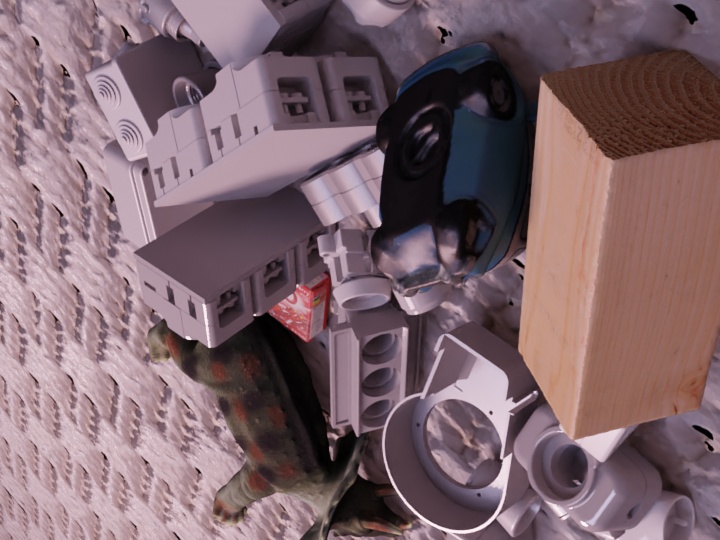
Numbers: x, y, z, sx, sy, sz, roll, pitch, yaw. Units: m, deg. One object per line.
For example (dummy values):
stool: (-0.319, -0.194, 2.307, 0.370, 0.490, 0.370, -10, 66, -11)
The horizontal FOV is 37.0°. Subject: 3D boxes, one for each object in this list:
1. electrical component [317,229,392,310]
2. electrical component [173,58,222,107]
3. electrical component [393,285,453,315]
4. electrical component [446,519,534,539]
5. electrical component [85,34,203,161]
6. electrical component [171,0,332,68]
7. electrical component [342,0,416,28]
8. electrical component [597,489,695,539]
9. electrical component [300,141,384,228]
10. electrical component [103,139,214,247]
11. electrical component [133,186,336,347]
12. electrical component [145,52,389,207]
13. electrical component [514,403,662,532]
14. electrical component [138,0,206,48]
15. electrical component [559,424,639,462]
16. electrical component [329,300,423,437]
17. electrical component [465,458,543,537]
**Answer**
electrical component: (0.000, 0.000, 0.867, 0.048, 0.066, 0.055, -40, 54, 56)
electrical component: (-0.120, -0.150, 0.889, 0.045, 0.055, 0.045, 31, 141, 30)
electrical component: (0.043, 0.001, 0.837, 0.045, 0.045, 0.055, -7, 114, 53)
electrical component: (0.119, 0.253, 0.956, 0.061, 0.062, 0.096, 26, 138, 35)
electrical component: (-0.175, -0.150, 0.920, 0.048, 0.100, 0.099, -9, 113, 40)
electrical component: (-0.097, -0.225, 0.787, 0.150, 0.062, 0.089, 53, 147, 1)
electrical component: (0.019, -0.187, 0.696, 0.043, 0.043, 0.062, 56, 146, -4)
electrical component: (0.203, 0.198, 0.803, 0.077, 0.043, 0.079, 7, 92, 48)
electrical component: (0.016, -0.056, 0.811, 0.138, 0.052, 0.073, -17, 107, 55)
electrical component: (-0.186, -0.076, 1.017, 0.057, 0.078, 0.113, 30, 140, 36)
electrical component: (-0.101, -0.008, 0.908, 0.089, 0.150, 0.061, 30, 139, 31)
electrical component: (-0.074, -0.105, 0.809, 0.186, 0.105, 0.060, -21, 80, 52)
electrical component: (0.160, 0.141, 0.775, 0.095, 0.059, 0.053, 46, 114, 39)
electrical component: (-0.147, -0.207, 0.878, 0.062, 0.048, 0.048, 42, 145, 12)
electrical component: (0.162, 0.078, 0.742, 0.077, 0.066, 0.047, 40, 144, 20)
electrical component: (0.009, 0.076, 0.922, 0.063, 0.079, 0.121, -116, 19, -44)
electrical component: (0.121, 0.192, 0.914, 0.055, 0.045, 0.045, 34, 142, 28)
